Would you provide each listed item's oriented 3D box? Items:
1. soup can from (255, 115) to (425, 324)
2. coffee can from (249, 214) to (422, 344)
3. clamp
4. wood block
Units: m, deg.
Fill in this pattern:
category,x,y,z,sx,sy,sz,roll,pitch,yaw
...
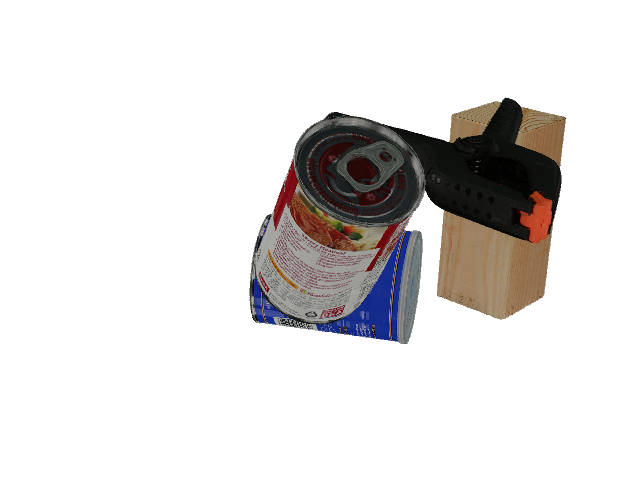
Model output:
category,x,y,z,sx,sy,sz,roll,pitch,yaw
soup can,0.008,-0.008,0.567,0.068,0.068,0.102,0,-33,-17
coffee can,0.016,0.034,0.972,0.140,0.103,0.102,7,1,11
clamp,0.096,-0.055,0.751,0.164,0.036,0.210,-5,27,-10
wood block,0.192,-0.034,1.145,0.090,0.206,0.090,20,28,37
